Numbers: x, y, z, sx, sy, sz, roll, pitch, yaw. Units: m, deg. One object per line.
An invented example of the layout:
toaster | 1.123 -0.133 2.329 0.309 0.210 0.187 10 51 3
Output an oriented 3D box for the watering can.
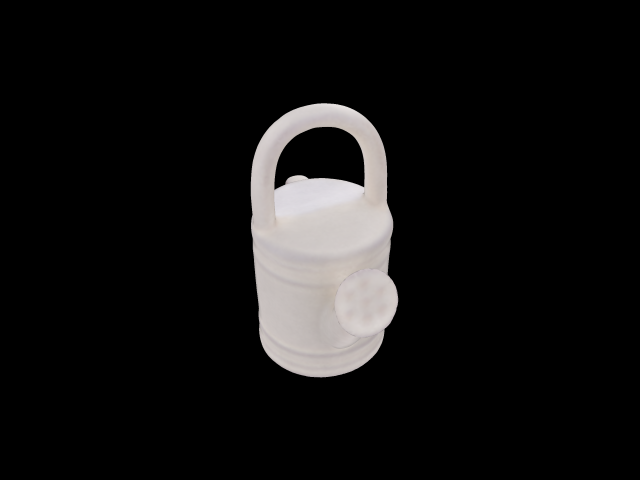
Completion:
watering can | 0.006 0.001 0.401 0.101 0.194 0.172 -26 45 -30
